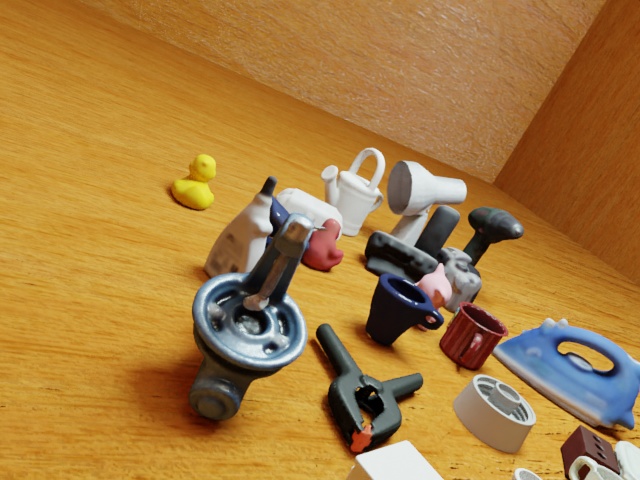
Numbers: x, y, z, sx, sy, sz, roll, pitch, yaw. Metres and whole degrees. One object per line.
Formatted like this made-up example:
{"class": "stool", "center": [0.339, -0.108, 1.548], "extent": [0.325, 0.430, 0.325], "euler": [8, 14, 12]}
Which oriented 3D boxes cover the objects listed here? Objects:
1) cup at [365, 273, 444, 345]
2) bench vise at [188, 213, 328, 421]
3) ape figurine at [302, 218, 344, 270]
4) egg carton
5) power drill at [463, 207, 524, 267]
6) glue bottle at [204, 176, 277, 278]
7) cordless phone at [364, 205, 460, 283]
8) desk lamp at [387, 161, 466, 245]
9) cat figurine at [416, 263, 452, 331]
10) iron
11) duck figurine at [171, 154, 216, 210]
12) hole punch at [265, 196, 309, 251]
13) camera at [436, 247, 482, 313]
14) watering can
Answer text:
{"class": "cup", "center": [0.123, 0.120, 0.880], "extent": [0.117, 0.095, 0.092], "euler": [34, 19, 17]}
{"class": "bench vise", "center": [-0.070, 0.049, 0.602], "extent": [0.122, 0.219, 0.207], "euler": [20, 20, -23]}
{"class": "ape figurine", "center": [0.009, 0.004, 1.030], "extent": [0.077, 0.092, 0.076], "euler": [39, 21, 29]}
{"class": "egg carton", "center": [-0.026, -0.045, 1.142], "extent": [0.150, 0.069, 0.107], "euler": [26, 19, -5]}
{"class": "power drill", "center": [0.370, 0.019, 1.313], "extent": [0.076, 0.208, 0.229], "euler": [24, 19, -10]}
{"class": "glue bottle", "center": [-0.099, -0.011, 0.790], "extent": [0.078, 0.173, 0.037], "euler": [39, 22, 30]}
{"class": "cordless phone", "center": [0.184, -0.004, 1.149], "extent": [0.147, 0.185, 0.094], "euler": [27, 19, -3]}
{"class": "desk lamp", "center": [0.230, -0.063, 1.321], "extent": [0.204, 0.213, 0.117], "euler": [18, 21, -28]}
{"class": "cat figurine", "center": [0.198, 0.094, 1.016], "extent": [0.067, 0.117, 0.128], "euler": [33, 19, 14]}
{"class": "iron", "center": [0.453, 0.216, 1.020], "extent": [0.258, 0.141, 0.119], "euler": [31, 19, 9]}
{"class": "duck figurine", "center": [-0.216, -0.109, 1.020], "extent": [0.078, 0.086, 0.104], "euler": [22, 20, -17]}
{"class": "hole punch", "center": [-0.066, -0.022, 0.994], "extent": [0.101, 0.091, 0.108], "euler": [19, 21, -25]}
{"class": "camera", "center": [0.296, 0.079, 1.220], "extent": [0.137, 0.101, 0.142], "euler": [13, 24, -38]}
{"class": "watering can", "center": [0.077, -0.114, 1.272], "extent": [0.100, 0.194, 0.173], "euler": [38, 21, 27]}
